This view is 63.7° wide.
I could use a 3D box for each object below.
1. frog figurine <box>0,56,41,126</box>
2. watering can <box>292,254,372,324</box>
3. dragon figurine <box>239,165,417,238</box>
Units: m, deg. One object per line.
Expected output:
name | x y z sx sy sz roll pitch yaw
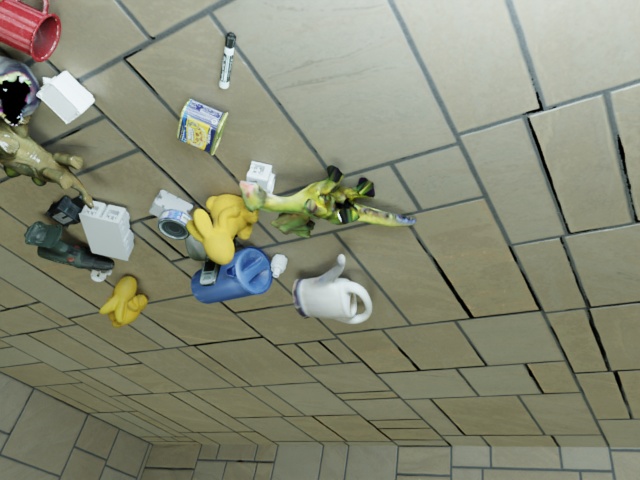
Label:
frog figurine | -0.659 -0.322 1.064 0.161 0.123 0.135 33 -9 38
watering can | 0.022 0.142 1.447 0.224 0.106 0.340 -2 -39 20
dragon figurine | 0.004 -0.060 1.197 0.407 0.124 0.240 20 -26 -33
